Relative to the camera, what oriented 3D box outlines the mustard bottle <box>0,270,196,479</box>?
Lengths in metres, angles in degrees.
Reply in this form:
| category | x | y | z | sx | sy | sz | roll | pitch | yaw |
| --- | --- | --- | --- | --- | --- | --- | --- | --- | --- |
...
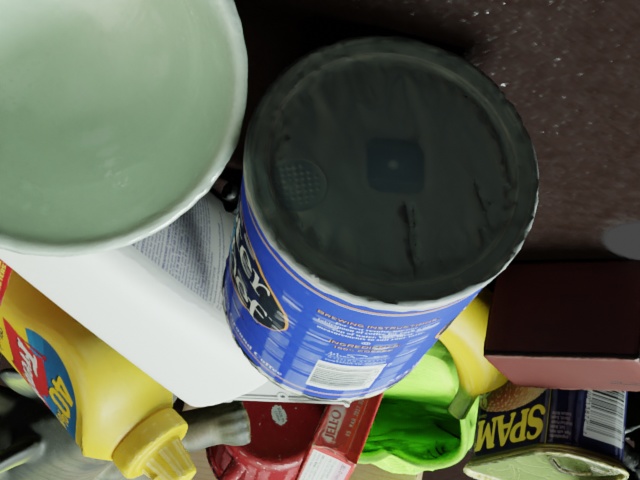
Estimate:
| category | x | y | z | sx | sy | sz | roll | pitch | yaw |
| --- | --- | --- | --- | --- | --- | --- | --- | --- | --- |
| mustard bottle | -0.133 | 0.057 | 0.564 | 0.192 | 0.058 | 0.096 | 45 | 148 | 16 |

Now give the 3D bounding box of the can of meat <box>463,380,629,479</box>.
| category | x | y | z | sx | sy | sz | roll | pitch | yaw |
| --- | --- | --- | --- | --- | --- | --- | --- | --- | --- |
| can of meat | 0.131 | 0.094 | 0.609 | 0.057 | 0.084 | 0.102 | 20 | 156 | -17 |

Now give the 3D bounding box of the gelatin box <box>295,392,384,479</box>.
| category | x | y | z | sx | sy | sz | roll | pitch | yaw |
| --- | --- | --- | --- | --- | --- | --- | --- | --- | --- |
| gelatin box | 0.011 | 0.117 | 0.643 | 0.030 | 0.073 | 0.089 | 23 | 143 | 4 |

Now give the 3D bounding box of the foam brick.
| category | x | y | z | sx | sy | sz | roll | pitch | yaw |
| --- | --- | --- | --- | --- | --- | --- | --- | --- | --- |
| foam brick | 0.130 | 0.044 | 0.539 | 0.078 | 0.051 | 0.053 | -2 | 155 | 29 |

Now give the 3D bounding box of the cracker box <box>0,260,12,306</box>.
| category | x | y | z | sx | sy | sz | roll | pitch | yaw |
| --- | --- | --- | --- | --- | --- | --- | --- | --- | --- |
| cracker box | -0.210 | -0.018 | 0.421 | 0.072 | 0.164 | 0.213 | 0 | 154 | 22 |

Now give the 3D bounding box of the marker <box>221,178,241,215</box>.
| category | x | y | z | sx | sy | sz | roll | pitch | yaw |
| --- | --- | --- | --- | --- | --- | --- | --- | --- | --- |
| marker | -0.004 | 0.001 | 0.546 | 0.020 | 0.020 | 0.121 | -11 | 147 | 43 |

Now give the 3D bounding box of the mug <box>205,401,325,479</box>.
| category | x | y | z | sx | sy | sz | roll | pitch | yaw |
| --- | --- | --- | --- | --- | --- | --- | --- | --- | --- |
| mug | -0.046 | 0.153 | 0.804 | 0.093 | 0.117 | 0.081 | 38 | 154 | 11 |

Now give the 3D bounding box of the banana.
| category | x | y | z | sx | sy | sz | roll | pitch | yaw |
| --- | --- | --- | --- | --- | --- | --- | --- | --- | --- |
| banana | 0.052 | 0.039 | 0.556 | 0.197 | 0.069 | 0.037 | 40 | -173 | -39 |

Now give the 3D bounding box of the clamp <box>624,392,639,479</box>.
| category | x | y | z | sx | sy | sz | roll | pitch | yaw |
| --- | --- | --- | --- | --- | --- | --- | --- | --- | --- |
| clamp | 0.176 | 0.135 | 0.636 | 0.036 | 0.164 | 0.210 | 46 | 161 | -3 |

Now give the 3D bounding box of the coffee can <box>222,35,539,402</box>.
| category | x | y | z | sx | sy | sz | roll | pitch | yaw |
| --- | --- | --- | --- | --- | --- | --- | --- | --- | --- |
| coffee can | 0.016 | -0.001 | 0.426 | 0.103 | 0.102 | 0.140 | 13 | 157 | -3 |

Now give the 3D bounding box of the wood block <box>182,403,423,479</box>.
| category | x | y | z | sx | sy | sz | roll | pitch | yaw |
| --- | --- | --- | --- | --- | --- | --- | --- | --- | --- |
| wood block | -0.018 | 0.199 | 0.920 | 0.206 | 0.091 | 0.090 | 7 | 157 | 10 |

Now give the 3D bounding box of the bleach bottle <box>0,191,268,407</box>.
| category | x | y | z | sx | sy | sz | roll | pitch | yaw |
| --- | --- | --- | --- | --- | --- | --- | --- | --- | --- |
| bleach bottle | -0.106 | -0.022 | 0.467 | 0.068 | 0.102 | 0.250 | -24 | 137 | 19 |
